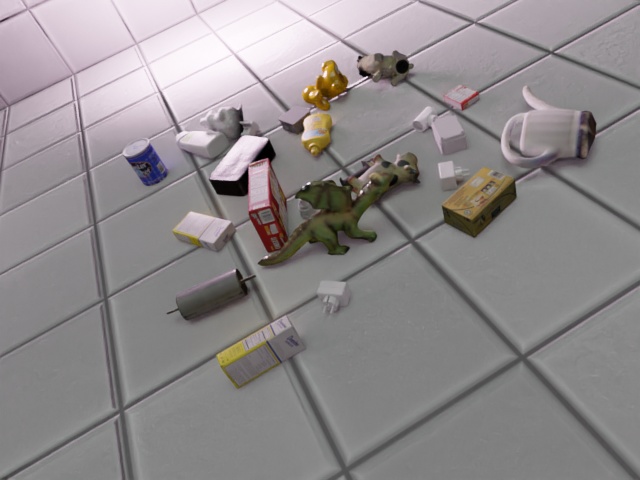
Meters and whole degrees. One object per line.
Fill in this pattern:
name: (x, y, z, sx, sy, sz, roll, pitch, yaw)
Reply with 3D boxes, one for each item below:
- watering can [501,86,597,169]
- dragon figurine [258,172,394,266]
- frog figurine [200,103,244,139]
watering can: (0.613, -0.312, 1.375, 0.224, 0.102, 0.355, 7, 51, 28)
dragon figurine: (0.004, -0.065, 1.297, 0.410, 0.237, 0.125, -22, 47, -2)
frog figurine: (-0.359, -0.428, 1.885, 0.160, 0.135, 0.124, -7, 71, -10)
